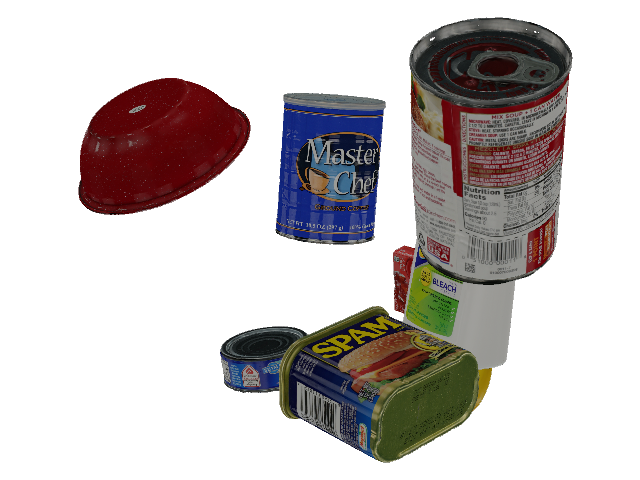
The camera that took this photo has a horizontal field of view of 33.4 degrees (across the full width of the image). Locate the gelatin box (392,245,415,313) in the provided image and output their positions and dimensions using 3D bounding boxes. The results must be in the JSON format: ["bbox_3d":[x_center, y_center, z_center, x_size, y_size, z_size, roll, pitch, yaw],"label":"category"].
[{"bbox_3d":[0.130,0.057,1.359,0.073,0.089,0.030,18,34,35],"label":"gelatin box"}]

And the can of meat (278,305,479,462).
[{"bbox_3d":[0.039,0.090,0.676,0.101,0.057,0.084,-20,30,-40],"label":"can of meat"}]

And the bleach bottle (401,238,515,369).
[{"bbox_3d":[0.122,-0.025,0.888,0.067,0.251,0.103,-4,16,-31],"label":"bleach bottle"}]

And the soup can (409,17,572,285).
[{"bbox_3d":[0.076,-0.038,0.480,0.068,0.102,0.068,-4,40,3],"label":"soup can"}]

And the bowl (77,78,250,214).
[{"bbox_3d":[-0.144,-0.091,0.909,0.162,0.055,0.162,-16,34,11],"label":"bowl"}]

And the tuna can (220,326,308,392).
[{"bbox_3d":[-0.050,0.110,0.997,0.086,0.034,0.086,-7,15,2],"label":"tuna can"}]

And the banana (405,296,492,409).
[{"bbox_3d":[0.145,0.113,1.113,0.069,0.037,0.198,-24,33,5],"label":"banana"}]

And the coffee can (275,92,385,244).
[{"bbox_3d":[0.009,-0.075,1.083,0.103,0.140,0.103,4,12,-1],"label":"coffee can"}]
